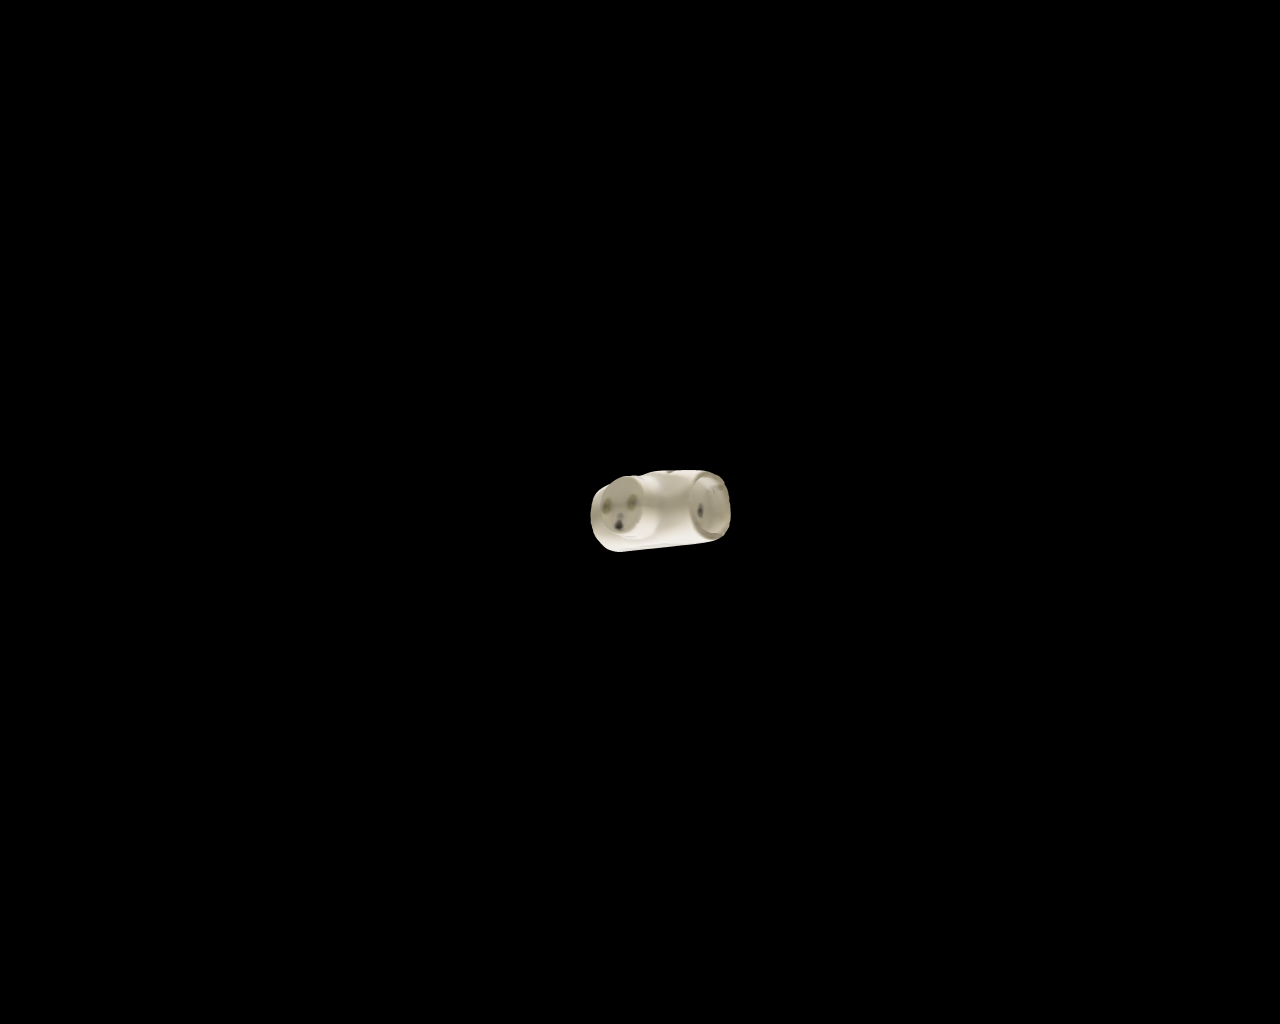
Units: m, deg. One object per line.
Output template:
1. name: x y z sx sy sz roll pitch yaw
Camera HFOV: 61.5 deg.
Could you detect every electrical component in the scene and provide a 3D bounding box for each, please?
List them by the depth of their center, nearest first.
1. electrical component: 0.001 -0.003 0.650 0.077 0.043 0.079 -8 -13 39
